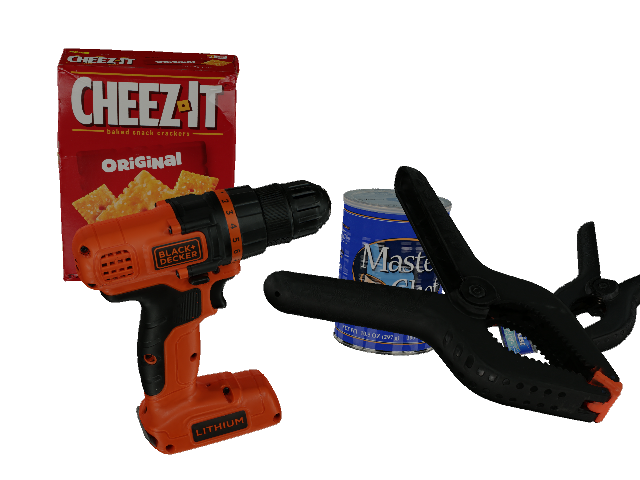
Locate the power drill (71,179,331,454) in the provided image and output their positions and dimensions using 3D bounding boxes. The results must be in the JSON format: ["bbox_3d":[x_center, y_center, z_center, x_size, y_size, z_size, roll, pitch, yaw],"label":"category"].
[{"bbox_3d":[-0.075,0.053,0.772,0.184,0.188,0.057,-13,26,-15],"label":"power drill"}]

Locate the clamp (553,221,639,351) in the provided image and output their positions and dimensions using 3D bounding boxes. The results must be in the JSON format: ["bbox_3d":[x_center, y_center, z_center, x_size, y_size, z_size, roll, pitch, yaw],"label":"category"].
[{"bbox_3d":[0.260,0.046,1.006,0.171,0.039,0.120,-36,42,-27],"label":"clamp"}]

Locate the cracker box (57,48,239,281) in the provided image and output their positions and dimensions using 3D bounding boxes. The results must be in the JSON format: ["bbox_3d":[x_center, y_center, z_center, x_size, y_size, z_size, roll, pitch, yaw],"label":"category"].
[{"bbox_3d":[-0.163,-0.067,1.013,0.164,0.214,0.072,1,24,-8],"label":"cracker box"}]

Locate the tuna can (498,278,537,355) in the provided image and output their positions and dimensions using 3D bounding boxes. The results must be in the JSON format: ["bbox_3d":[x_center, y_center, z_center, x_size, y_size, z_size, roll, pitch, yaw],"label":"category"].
[{"bbox_3d":[0.223,0.089,1.221,0.034,0.086,0.086,-13,-3,15],"label":"tuna can"}]

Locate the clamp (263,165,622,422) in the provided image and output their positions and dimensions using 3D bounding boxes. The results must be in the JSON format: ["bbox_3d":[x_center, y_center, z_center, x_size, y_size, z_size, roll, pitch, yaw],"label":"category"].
[{"bbox_3d":[0.080,0.045,0.647,0.210,0.036,0.164,39,48,22],"label":"clamp"}]

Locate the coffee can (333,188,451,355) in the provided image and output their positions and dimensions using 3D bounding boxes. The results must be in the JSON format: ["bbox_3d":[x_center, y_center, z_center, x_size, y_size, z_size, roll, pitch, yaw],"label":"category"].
[{"bbox_3d":[0.068,0.028,1.022,0.103,0.140,0.103,4,12,-1],"label":"coffee can"}]
